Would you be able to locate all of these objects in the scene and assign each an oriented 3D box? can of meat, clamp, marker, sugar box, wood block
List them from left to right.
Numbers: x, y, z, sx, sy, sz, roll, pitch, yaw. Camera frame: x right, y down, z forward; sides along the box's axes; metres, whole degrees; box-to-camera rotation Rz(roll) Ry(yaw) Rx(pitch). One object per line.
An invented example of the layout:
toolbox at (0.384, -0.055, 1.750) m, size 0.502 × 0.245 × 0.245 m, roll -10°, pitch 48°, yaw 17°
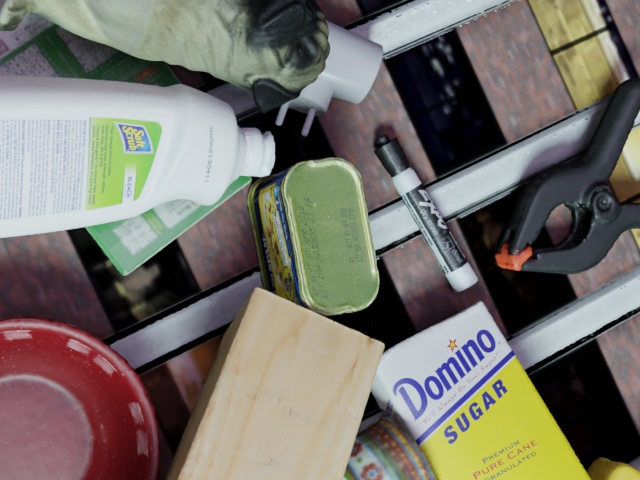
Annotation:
wood block at (-0.043, 0.147, 0.623) m, size 0.090 × 0.091 × 0.206 m, roll 24°, pitch 60°, yaw -6°
can of meat at (-0.004, 0.001, 0.686) m, size 0.057 × 0.084 × 0.102 m, roll -10°, pitch 88°, yaw -17°
marker at (0.073, -0.020, 0.744) m, size 0.020 × 0.020 × 0.121 m, roll -32°, pitch 94°, yaw -16°
sugar box at (0.110, 0.138, 0.704) m, size 0.093 × 0.048 × 0.176 m, roll -27°, pitch 78°, yaw -17°
clamp at (0.196, -0.039, 0.771) m, size 0.171 × 0.039 × 0.120 m, roll -25°, pitch 92°, yaw -16°

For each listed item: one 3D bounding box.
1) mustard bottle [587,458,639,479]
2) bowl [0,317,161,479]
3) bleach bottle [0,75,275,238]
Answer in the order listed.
mustard bottle at (0.184, 0.254, 0.734) m, size 0.096 × 0.058 × 0.191 m, roll 39°, pitch 76°, yaw -16°
bowl at (-0.179, 0.127, 0.639) m, size 0.162 × 0.055 × 0.162 m, roll 1°, pitch 85°, yaw -16°
bleach bottle at (-0.150, -0.046, 0.637) m, size 0.250 × 0.068 × 0.103 m, roll -1°, pitch 117°, yaw -23°
